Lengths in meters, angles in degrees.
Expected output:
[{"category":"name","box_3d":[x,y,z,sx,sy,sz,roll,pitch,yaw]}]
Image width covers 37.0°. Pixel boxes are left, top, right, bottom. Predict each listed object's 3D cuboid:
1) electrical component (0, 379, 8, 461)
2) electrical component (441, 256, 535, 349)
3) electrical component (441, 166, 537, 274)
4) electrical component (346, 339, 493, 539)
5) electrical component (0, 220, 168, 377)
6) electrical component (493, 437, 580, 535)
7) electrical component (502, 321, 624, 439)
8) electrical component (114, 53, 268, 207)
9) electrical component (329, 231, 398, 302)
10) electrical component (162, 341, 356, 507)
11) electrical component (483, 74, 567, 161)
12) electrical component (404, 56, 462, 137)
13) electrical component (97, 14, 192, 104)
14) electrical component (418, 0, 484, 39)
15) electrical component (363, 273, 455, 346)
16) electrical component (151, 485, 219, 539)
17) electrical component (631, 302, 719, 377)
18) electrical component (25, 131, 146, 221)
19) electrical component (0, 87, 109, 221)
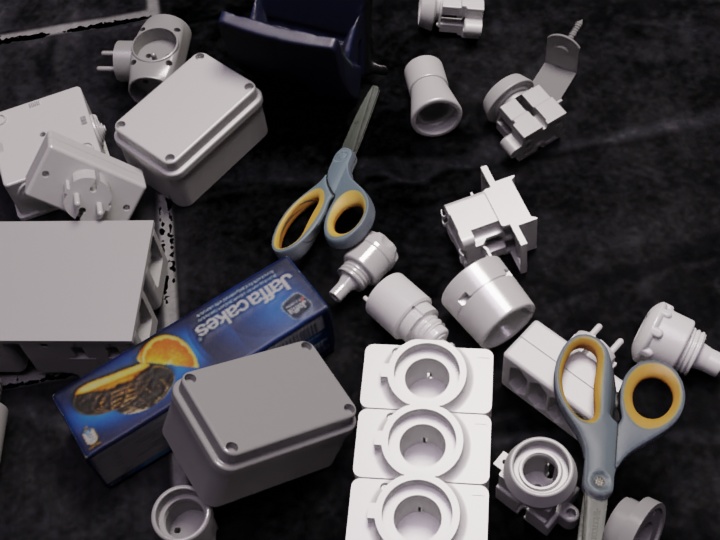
[{"category":"electrical component","box_3d":[-0.281,0.111,0.787,0.043,0.043,0.081,-4,57,3]},{"category":"electrical component","box_3d":[0.096,0.025,0.799,0.055,0.055,0.047,-31,63,-14]},{"category":"electrical component","box_3d":[0.101,-0.036,0.844,0.064,0.042,0.081,-19,57,-5]},{"category":"electrical component","box_3d":[0.043,0.128,0.733,0.089,0.061,0.150,2,58,7]},{"category":"electrical component","box_3d":[-0.251,0.023,0.830,0.186,0.060,0.105,0,58,5]},{"category":"electrical component","box_3d":[0.120,0.142,0.721,0.066,0.055,0.048,35,67,24]},{"category":"electrical component","box_3d":[0.157,0.069,0.768,0.083,0.047,0.076,37,67,24]},{"category":"electrical component","box_3d":[-0.142,-0.121,0.912,0.078,0.057,0.113,34,66,23]},{"category":"electrical component","box_3d":[0.000,0.000,0.836,0.035,0.035,0.061,34,69,24]},{"category":"electrical component","box_3d":[-0.068,0.102,0.737,0.113,0.057,0.078,-13,53,-36]},{"category":"electrical component","box_3d":[0.136,-0.130,0.899,0.066,0.048,0.055,-31,67,-14]},{"category":"electrical component","box_3d":[0.060,-0.152,0.923,0.044,0.044,0.065,-10,52,-1]},{"category":"electrical component","box_3d":[-0.197,-0.188,0.968,0.079,0.044,0.077,2,58,7]},{"category":"electrical component","box_3d":[0.082,-0.240,0.974,0.055,0.048,0.066,4,57,-1]},{"category":"electrical component","box_3d":[0.039,0.036,0.805,0.040,0.040,0.078,-39,62,-18]},{"category":"electrical component","box_3d":[-0.117,0.173,0.730,0.040,0.046,0.040,-3,57,4]},{"category":"electrical component","box_3d":[0.230,0.055,0.773,0.062,0.048,0.048,27,64,13]},{"category":"electrical component","box_3d":[-0.216,-0.062,0.849,0.047,0.083,0.075,-59,27,16]},{"category":"electrical component","box_3d":[-0.263,-0.101,0.917,0.100,0.048,0.099,-20,58,-7]}]
